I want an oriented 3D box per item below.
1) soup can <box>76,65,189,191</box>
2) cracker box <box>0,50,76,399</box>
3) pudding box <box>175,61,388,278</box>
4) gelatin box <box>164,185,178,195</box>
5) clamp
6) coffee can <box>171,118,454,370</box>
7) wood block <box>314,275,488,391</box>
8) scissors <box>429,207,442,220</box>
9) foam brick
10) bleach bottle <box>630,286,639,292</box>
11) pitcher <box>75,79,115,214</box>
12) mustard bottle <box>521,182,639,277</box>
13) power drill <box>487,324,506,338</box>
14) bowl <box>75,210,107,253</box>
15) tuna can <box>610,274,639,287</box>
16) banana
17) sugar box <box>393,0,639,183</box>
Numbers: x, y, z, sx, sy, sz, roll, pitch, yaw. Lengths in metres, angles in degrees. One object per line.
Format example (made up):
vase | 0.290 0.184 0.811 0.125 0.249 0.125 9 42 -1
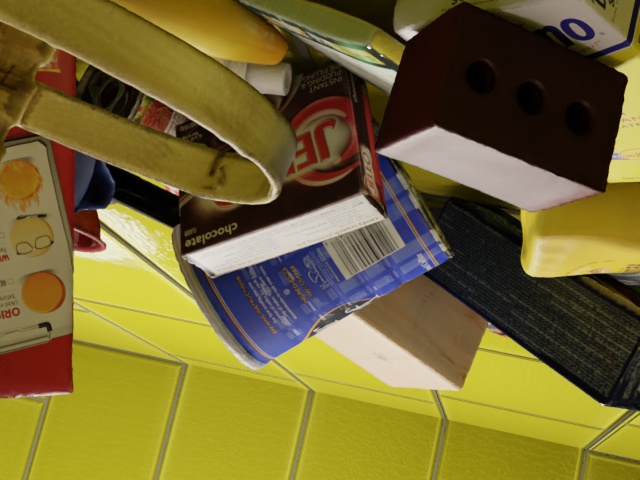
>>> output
soup can | -0.094 -0.070 0.660 0.069 0.068 0.102 1 162 42
cracker box | -0.225 -0.020 0.603 0.164 0.214 0.072 0 -174 -20
pudding box | -0.023 -0.039 0.589 0.114 0.090 0.039 -21 146 21
gelatin box | -0.086 -0.041 0.862 0.073 0.030 0.089 14 166 2
clamp | -0.179 -0.060 0.832 0.172 0.039 0.120 13 149 43
coffee can | -0.004 0.001 0.651 0.140 0.103 0.102 -31 157 7
wood block | 0.024 0.025 0.801 0.205 0.090 0.091 37 156 -27
scissors | 0.167 0.011 0.864 0.201 0.016 0.096 18 168 -19
foam brick | 0.071 -0.050 0.423 0.078 0.053 0.051 19 166 -17
bleach bottle | 0.263 0.060 0.817 0.251 0.068 0.102 10 -169 17
pitcher | -0.257 -0.059 0.759 0.144 0.149 0.243 -27 -172 -24
mustard bottle | 0.214 -0.007 0.609 0.191 0.058 0.096 1 168 6
power drill | 0.225 0.064 0.947 0.188 0.057 0.184 4 168 45
bowl | -0.275 -0.037 1.011 0.162 0.055 0.162 12 167 3
tuna can | 0.210 0.006 0.759 0.086 0.034 0.086 13 167 3
banana | -0.114 -0.124 0.532 0.198 0.037 0.069 13 -179 5
sugar box | 0.123 -0.076 0.470 0.176 0.048 0.094 22 165 -39
